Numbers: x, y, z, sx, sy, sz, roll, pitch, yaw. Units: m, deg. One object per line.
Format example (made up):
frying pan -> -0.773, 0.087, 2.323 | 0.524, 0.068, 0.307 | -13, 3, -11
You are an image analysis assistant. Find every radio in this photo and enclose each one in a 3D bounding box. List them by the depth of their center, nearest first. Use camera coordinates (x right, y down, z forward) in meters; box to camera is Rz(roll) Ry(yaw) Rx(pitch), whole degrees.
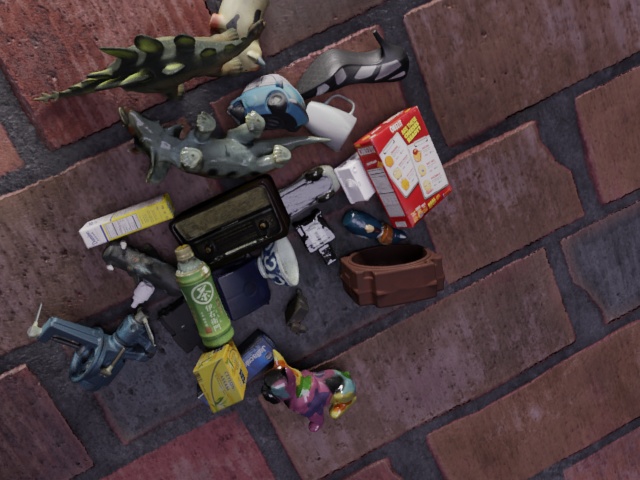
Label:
radio -> -0.182, -0.033, 1.122 | 0.230, 0.073, 0.131 | -23, 109, 12

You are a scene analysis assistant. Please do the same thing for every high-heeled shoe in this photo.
high-heeled shoe -> 0.069, -0.343, 1.152 | 0.249, 0.086, 0.145 | -31, 141, 14

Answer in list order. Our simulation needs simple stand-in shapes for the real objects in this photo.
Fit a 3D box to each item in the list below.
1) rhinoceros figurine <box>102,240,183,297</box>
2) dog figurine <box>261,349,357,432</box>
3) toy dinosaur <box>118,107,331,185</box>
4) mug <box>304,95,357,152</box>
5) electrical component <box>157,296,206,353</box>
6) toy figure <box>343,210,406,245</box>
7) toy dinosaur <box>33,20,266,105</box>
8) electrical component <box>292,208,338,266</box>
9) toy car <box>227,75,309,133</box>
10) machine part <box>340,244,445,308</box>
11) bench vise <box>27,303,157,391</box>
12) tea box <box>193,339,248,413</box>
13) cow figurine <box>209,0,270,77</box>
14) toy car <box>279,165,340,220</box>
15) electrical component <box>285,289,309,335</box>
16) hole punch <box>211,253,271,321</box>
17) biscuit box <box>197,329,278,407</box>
rhinoceros figurine -> -0.359, 0.062, 1.116 | 0.190, 0.112, 0.073 | 33, 97, -26
dog figurine -> -0.030, 0.325, 1.228 | 0.191, 0.109, 0.219 | -33, 125, -8
toy dinosaur -> -0.194, -0.175, 1.084 | 0.405, 0.192, 0.131 | 2, 83, -29
mug -> 0.019, -0.258, 1.140 | 0.107, 0.081, 0.109 | 27, 102, -9
electrical component -> -0.276, 0.181, 1.192 | 0.115, 0.058, 0.134 | -39, 108, 1
toy figure -> 0.128, -0.024, 1.232 | 0.154, 0.064, 0.057 | 22, 132, -21
toy dinosaur -> -0.310, -0.317, 0.989 | 0.472, 0.198, 0.105 | -12, 97, 24
electrical component -> -0.002, -0.004, 1.214 | 0.075, 0.048, 0.119 | -35, 109, -2
toy car -> -0.102, -0.280, 1.095 | 0.162, 0.109, 0.103 | -2, 72, 19
machine part -> 0.156, 0.072, 1.188 | 0.201, 0.201, 0.087 | -8, 103, -11
bench vise -> -0.470, 0.210, 1.111 | 0.223, 0.129, 0.240 | -43, 129, 19
tea box -> -0.202, 0.273, 1.113 | 0.068, 0.170, 0.098 | -25, 97, -3
cow figurine -> -0.151, -0.419, 1.062 | 0.127, 0.085, 0.194 | 18, 98, -10
toy car -> -0.050, -0.092, 1.178 | 0.202, 0.056, 0.073 | -31, 109, -2
electrical component -> -0.049, 0.168, 1.223 | 0.045, 0.102, 0.078 | 29, 105, -22
hole punch -> -0.171, 0.104, 1.183 | 0.116, 0.092, 0.142 | -21, 104, -11
biscuit box -> -0.190, 0.298, 1.238 | 0.202, 0.063, 0.059 | -43, 110, 0
